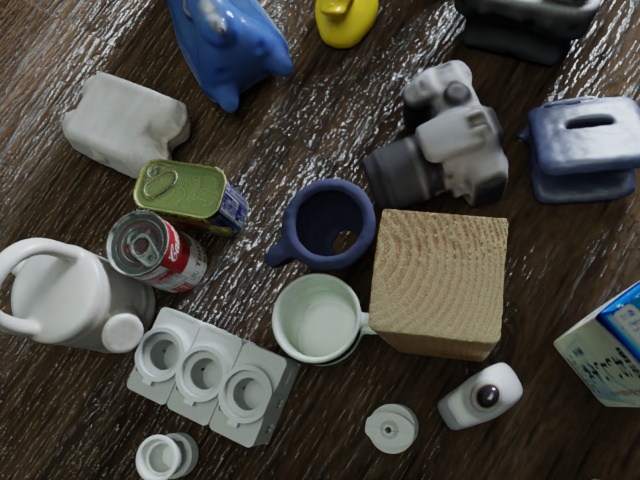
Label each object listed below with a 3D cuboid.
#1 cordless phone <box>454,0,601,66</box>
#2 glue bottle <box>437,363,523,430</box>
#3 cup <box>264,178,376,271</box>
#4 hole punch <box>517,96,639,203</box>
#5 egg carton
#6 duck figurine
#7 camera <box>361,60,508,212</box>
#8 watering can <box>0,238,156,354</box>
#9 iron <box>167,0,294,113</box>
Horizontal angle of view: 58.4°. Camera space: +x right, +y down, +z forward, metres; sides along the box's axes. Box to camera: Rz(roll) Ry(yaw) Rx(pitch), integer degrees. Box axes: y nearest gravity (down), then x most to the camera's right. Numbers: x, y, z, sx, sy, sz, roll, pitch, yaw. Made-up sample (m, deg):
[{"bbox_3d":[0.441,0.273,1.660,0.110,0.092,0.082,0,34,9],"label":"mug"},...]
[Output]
[{"bbox_3d":[0.209,-0.269,0.566,0.147,0.185,0.094,16,79,16],"label":"cordless phone"},{"bbox_3d":[0.135,0.131,0.478,0.078,0.173,0.037,-32,70,3],"label":"glue bottle"},{"bbox_3d":[0.005,0.002,0.585,0.117,0.095,0.091,-32,70,3],"label":"cup"},{"bbox_3d":[0.256,-0.096,0.558,0.108,0.091,0.101,-5,74,11],"label":"hole punch"},{"bbox_3d":[-0.233,-0.136,0.689,0.150,0.069,0.107,23,81,17],"label":"egg carton"},{"bbox_3d":[0.026,-0.290,0.666,0.077,0.086,0.104,13,78,16],"label":"duck figurine"},{"bbox_3d":[0.108,-0.097,0.586,0.136,0.101,0.143,-21,71,6],"label":"camera"},{"bbox_3d":[-0.248,0.056,0.573,0.172,0.194,0.101,3,76,14],"label":"watering can"},{"bbox_3d":[-0.140,-0.284,0.671,0.118,0.142,0.258,-33,70,2],"label":"iron"}]
